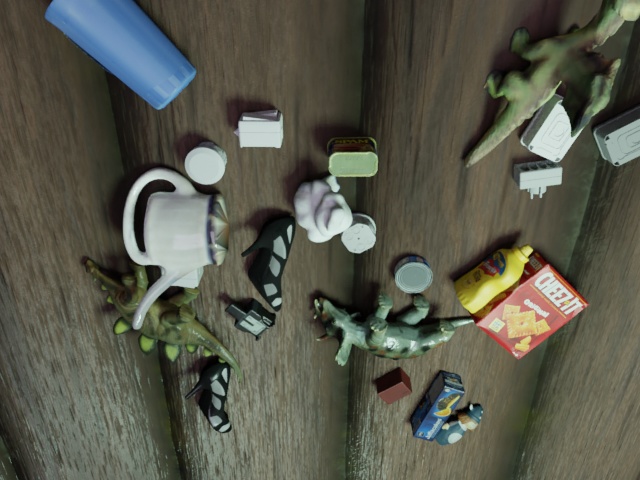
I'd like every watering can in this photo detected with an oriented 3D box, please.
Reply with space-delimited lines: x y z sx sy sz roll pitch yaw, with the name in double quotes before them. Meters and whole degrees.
"watering can" -0.306 0.020 1.100 0.224 0.104 0.346 1 94 0

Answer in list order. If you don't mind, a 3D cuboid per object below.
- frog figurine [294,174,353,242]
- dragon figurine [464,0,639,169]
"frog figurine" 0.003 -0.053 1.053 0.122 0.163 0.134 9 119 -3
"dragon figurine" 0.400 -0.259 0.896 0.122 0.248 0.403 18 115 -15
